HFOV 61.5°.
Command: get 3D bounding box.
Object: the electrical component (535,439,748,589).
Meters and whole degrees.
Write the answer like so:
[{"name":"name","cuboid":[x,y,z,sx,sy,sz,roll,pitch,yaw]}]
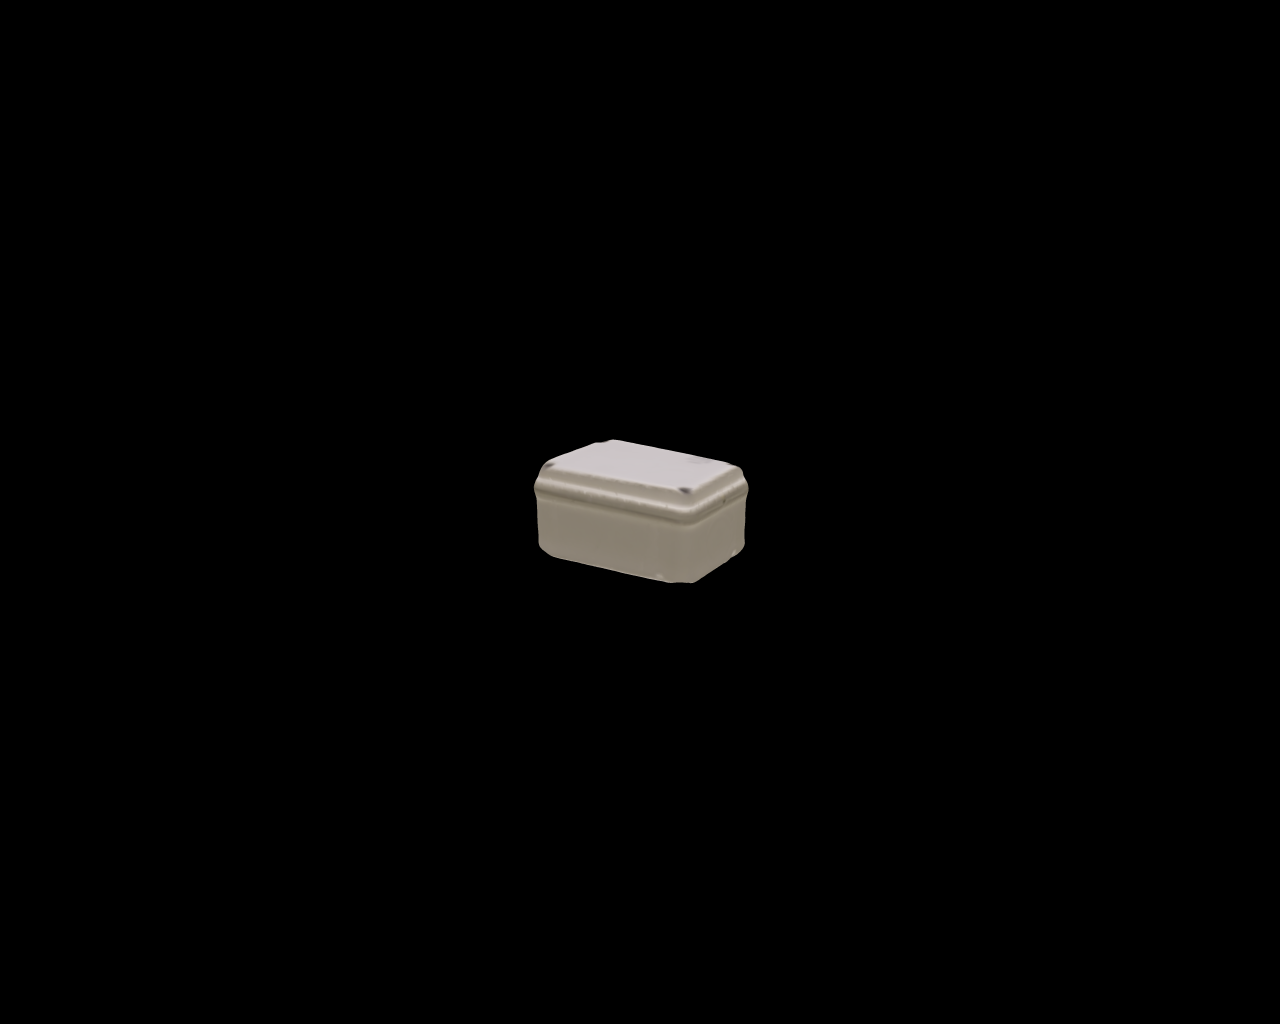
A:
[{"name":"electrical component","cuboid":[0.001,-0.003,0.650,0.113,0.057,0.078,12,23,31]}]
